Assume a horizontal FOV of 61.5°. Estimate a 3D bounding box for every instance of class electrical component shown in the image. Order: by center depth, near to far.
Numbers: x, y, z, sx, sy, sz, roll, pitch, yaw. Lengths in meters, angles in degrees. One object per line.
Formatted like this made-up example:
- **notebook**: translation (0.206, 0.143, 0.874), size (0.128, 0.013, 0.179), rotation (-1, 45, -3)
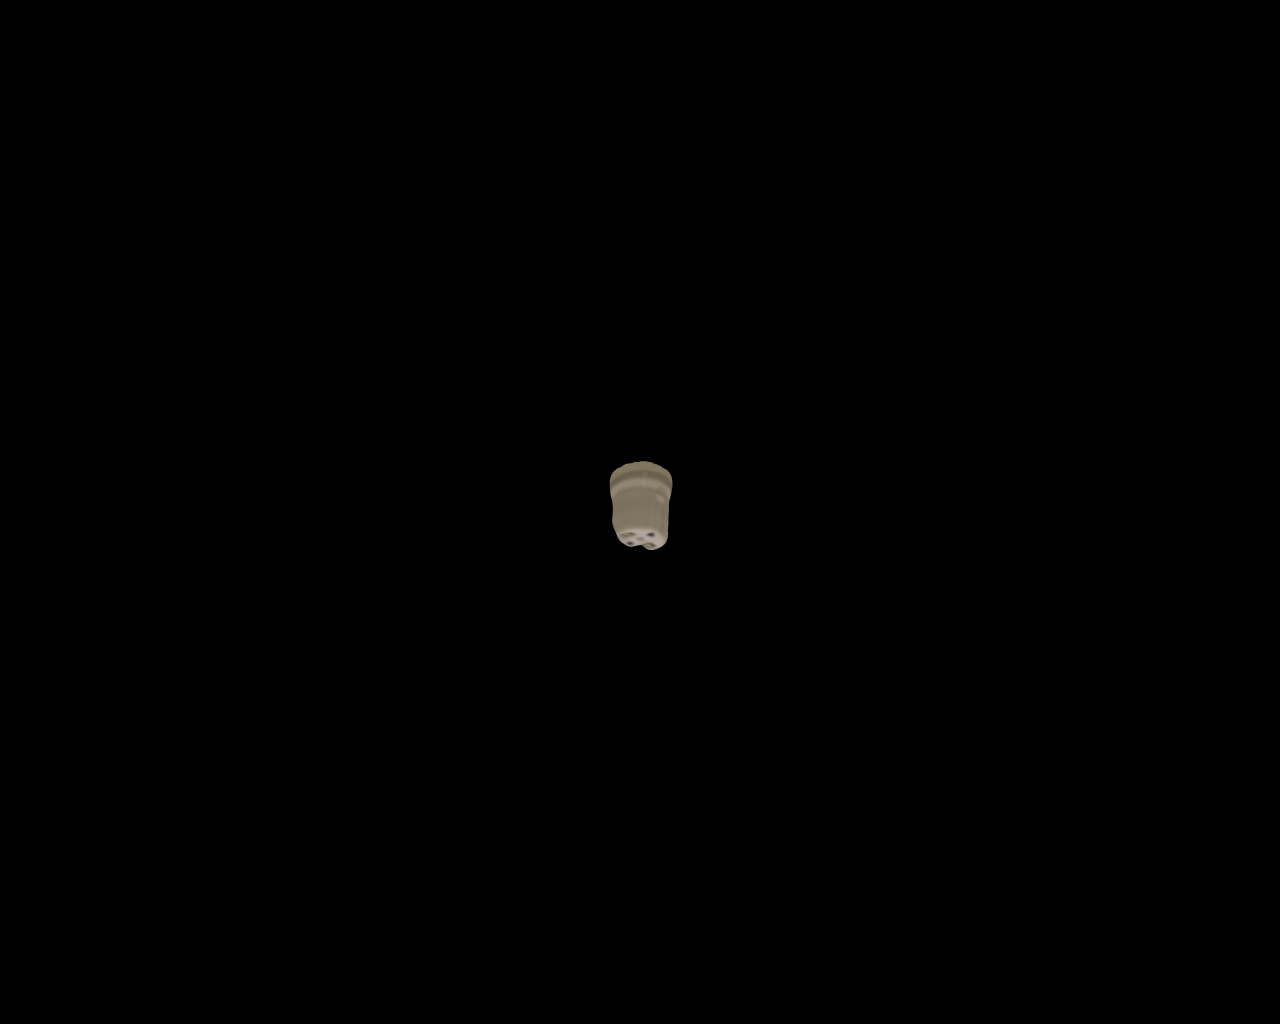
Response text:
- **electrical component**: translation (0.001, -0.003, 0.650), size (0.040, 0.046, 0.040), rotation (0, -31, 0)
